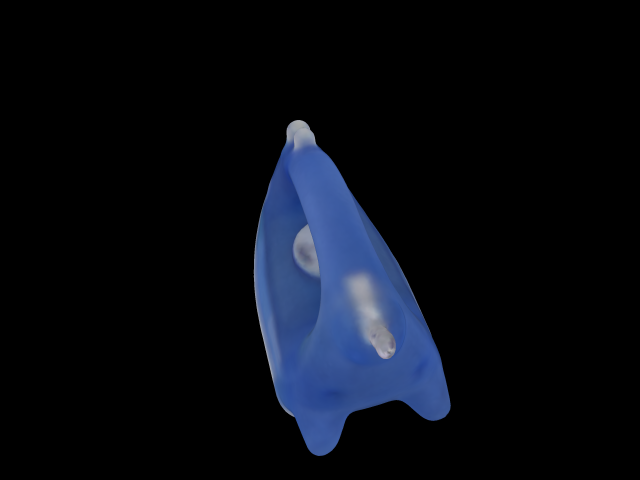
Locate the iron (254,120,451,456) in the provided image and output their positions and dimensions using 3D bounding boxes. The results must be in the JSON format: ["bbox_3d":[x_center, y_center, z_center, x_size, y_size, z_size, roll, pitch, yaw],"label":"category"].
[{"bbox_3d":[0.004,0.001,0.400,0.119,0.141,0.258,-14,58,-9],"label":"iron"}]
